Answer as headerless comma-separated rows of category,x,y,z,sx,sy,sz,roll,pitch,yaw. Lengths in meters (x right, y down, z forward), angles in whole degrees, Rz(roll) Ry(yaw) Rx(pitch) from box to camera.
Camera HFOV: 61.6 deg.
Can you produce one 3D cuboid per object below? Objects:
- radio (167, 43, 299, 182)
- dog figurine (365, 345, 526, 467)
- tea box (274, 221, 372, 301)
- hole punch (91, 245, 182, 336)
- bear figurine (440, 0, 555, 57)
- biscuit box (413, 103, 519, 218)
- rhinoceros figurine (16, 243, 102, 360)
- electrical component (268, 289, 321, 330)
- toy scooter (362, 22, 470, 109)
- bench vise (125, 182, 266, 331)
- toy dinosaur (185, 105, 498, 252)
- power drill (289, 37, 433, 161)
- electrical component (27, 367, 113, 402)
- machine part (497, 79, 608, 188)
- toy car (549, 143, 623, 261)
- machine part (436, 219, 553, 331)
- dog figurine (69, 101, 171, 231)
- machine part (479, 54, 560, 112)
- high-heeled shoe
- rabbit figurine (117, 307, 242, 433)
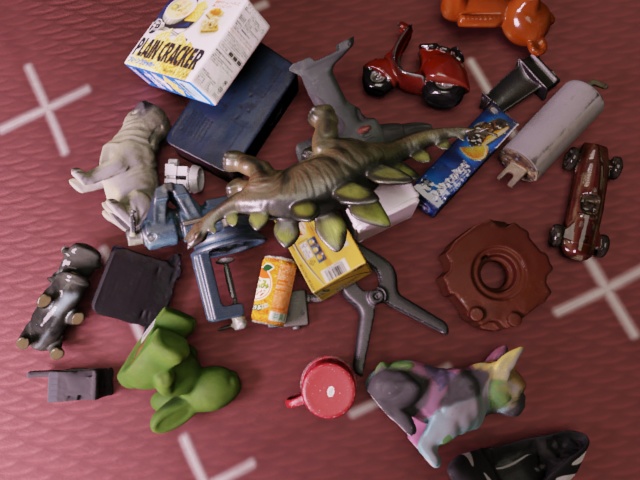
radio,-0.141,-0.220,0.909,0.131,0.073,0.229,31,84,5
dog figurine,0.202,0.216,0.811,0.219,0.108,0.191,-40,81,-9
tea box,-0.002,-0.003,0.849,0.098,0.068,0.170,-29,68,4
hole punch,-0.299,0.074,0.865,0.115,0.092,0.142,24,79,-28
bear figurine,0.307,-0.399,0.900,0.196,0.131,0.120,23,69,12
biscuit box,0.234,-0.130,0.888,0.059,0.062,0.202,43,83,8
rhinoceros figurine,-0.406,0.096,0.849,0.073,0.112,0.190,26,97,-22
electrical component,-0.040,0.114,0.874,0.094,0.021,0.063,-7,81,0
toy scooter,0.169,-0.303,0.915,0.184,0.075,0.135,12,80,8
bench vise,-0.173,0.026,0.826,0.223,0.129,0.240,-12,83,-32
toy dinosaur,0.027,-0.092,0.771,0.471,0.105,0.199,-29,57,-12
power drill,0.055,-0.217,0.877,0.232,0.086,0.207,-21,113,5
electrical component,-0.393,0.225,0.838,0.119,0.075,0.047,-3,80,-3
machine part,0.381,-0.180,0.886,0.079,0.079,0.243,43,84,8
toy car,0.438,-0.065,0.879,0.089,0.053,0.202,15,82,7
machine part,0.279,0.054,0.860,0.179,0.056,0.179,0,79,1
dog figurine,-0.289,-0.117,0.891,0.190,0.121,0.172,-49,116,-23
machine part,0.339,-0.260,0.921,0.139,0.039,0.084,-33,87,-6
high-heeled shoe,0.287,0.308,0.751,0.145,0.248,0.086,-47,44,14
rabbit figurine,-0.207,0.214,0.814,0.170,0.121,0.159,35,93,-17
